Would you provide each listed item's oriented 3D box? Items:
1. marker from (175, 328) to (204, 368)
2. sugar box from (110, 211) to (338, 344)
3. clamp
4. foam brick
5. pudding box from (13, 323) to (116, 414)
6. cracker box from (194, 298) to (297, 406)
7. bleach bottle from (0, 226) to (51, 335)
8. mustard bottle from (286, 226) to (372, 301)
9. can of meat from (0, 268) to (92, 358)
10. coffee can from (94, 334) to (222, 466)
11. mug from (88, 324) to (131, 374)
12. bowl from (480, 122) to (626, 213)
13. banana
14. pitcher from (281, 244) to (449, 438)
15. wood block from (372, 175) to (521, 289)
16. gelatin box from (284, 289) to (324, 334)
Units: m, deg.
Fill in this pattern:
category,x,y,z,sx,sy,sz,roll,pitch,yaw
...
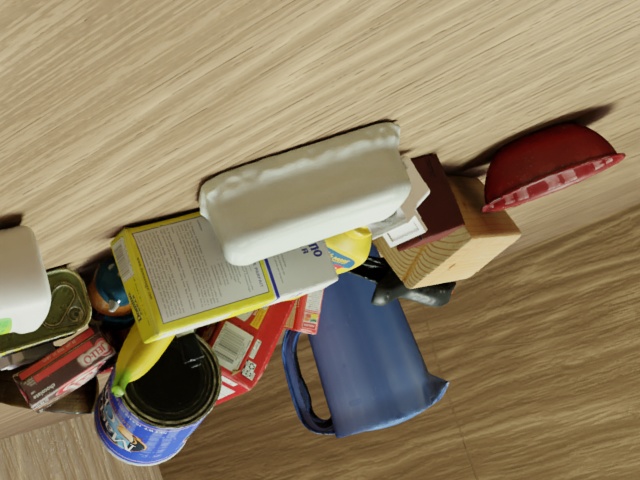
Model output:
category,x,y,z,sx,sy,sz,roll,pitch,yaw
marker,-0.125,0.051,0.912,0.020,0.121,0.020,-19,174,-2
sugar box,-0.079,0.018,0.906,0.175,0.093,0.048,-14,171,-32
clamp,0.084,0.046,1.186,0.209,0.036,0.165,15,-167,-36
foam brick,0.094,-0.035,1.023,0.052,0.078,0.051,-16,170,-26
pudding box,-0.241,0.123,1.012,0.090,0.039,0.114,-33,178,-16
cracker box,-0.108,0.103,1.197,0.214,0.072,0.164,-34,-153,59
bleach bottle,-0.308,0.052,0.690,0.250,0.068,0.103,-13,170,-25
mustard bottle,-0.007,0.002,1.036,0.096,0.058,0.192,29,144,-27
can of meat,-0.259,0.068,0.948,0.102,0.057,0.084,-16,174,-18
coffee can,-0.163,0.156,1.054,0.102,0.103,0.140,-16,161,-26
mug,-0.209,0.090,1.133,0.093,0.081,0.117,-22,172,15
bowl,0.238,-0.083,1.134,0.162,0.055,0.162,-19,173,-3
banana,-0.128,0.056,0.973,0.198,0.037,0.070,-56,-156,-6
pitcher,0.035,0.111,1.286,0.149,0.243,0.145,-16,172,-27
wood block,0.141,-0.011,1.188,0.091,0.090,0.205,-41,165,20
gelatin box,-0.026,0.066,1.212,0.030,0.073,0.089,13,175,-23
